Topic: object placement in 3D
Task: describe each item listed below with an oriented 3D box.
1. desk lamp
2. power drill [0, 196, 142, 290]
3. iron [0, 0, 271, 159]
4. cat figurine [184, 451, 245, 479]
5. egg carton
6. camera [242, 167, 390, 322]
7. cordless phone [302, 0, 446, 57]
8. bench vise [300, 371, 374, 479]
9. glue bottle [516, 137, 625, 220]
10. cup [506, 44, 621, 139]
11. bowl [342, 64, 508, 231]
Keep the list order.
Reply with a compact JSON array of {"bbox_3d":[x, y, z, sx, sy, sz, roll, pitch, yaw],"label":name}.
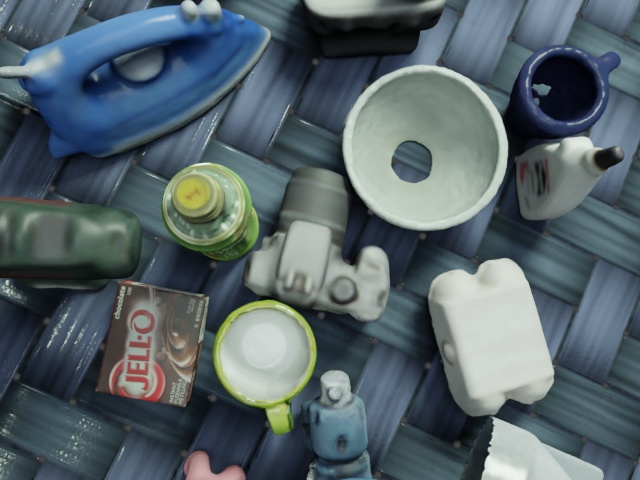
[{"bbox_3d":[0.196,0.235,0.504,0.203,0.213,0.118,22,84,-2],"label":"desk lamp"},{"bbox_3d":[-0.262,0.004,0.495,0.229,0.208,0.076,1,85,-4],"label":"power drill"},{"bbox_3d":[-0.168,-0.179,0.551,0.258,0.141,0.119,-26,87,-6],"label":"iron"},{"bbox_3d":[-0.119,0.276,0.527,0.067,0.117,0.128,18,84,-2],"label":"cat figurine"},{"bbox_3d":[0.172,0.099,0.587,0.107,0.069,0.150,-16,86,-5],"label":"egg carton"},{"bbox_3d":[0.005,0.002,0.568,0.143,0.100,0.137,13,84,-3],"label":"camera"},{"bbox_3d":[0.057,-0.256,0.551,0.147,0.185,0.094,-10,86,-5],"label":"cordless phone"},{"bbox_3d":[0.015,0.229,0.489,0.121,0.219,0.207,-24,87,-5],"label":"bench vise"},{"bbox_3d":[0.240,-0.066,0.554,0.037,0.173,0.078,-7,85,-4],"label":"glue bottle"},{"bbox_3d":[0.246,-0.151,0.601,0.118,0.095,0.092,-33,88,-6],"label":"cup"},{"bbox_3d":[0.102,-0.088,0.595,0.167,0.074,0.167,0,85,-4],"label":"bowl"}]
